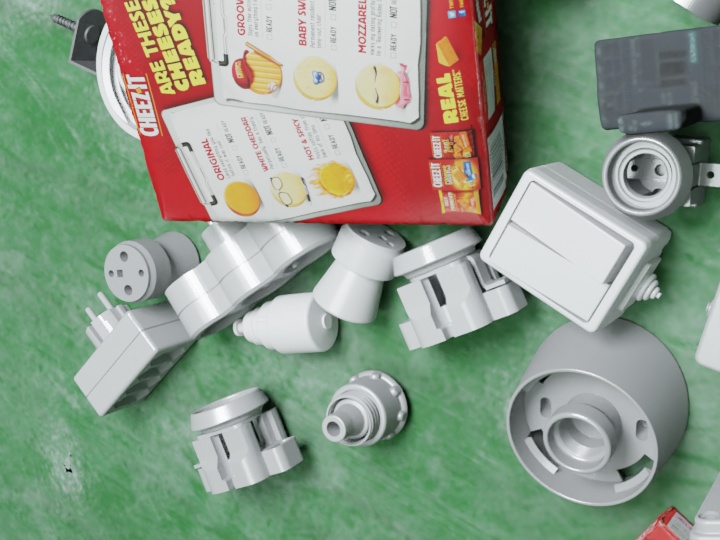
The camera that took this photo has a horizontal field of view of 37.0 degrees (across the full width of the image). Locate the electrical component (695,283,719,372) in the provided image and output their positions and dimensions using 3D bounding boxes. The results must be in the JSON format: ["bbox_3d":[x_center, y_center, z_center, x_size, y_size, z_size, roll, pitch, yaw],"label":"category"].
[{"bbox_3d":[0.234,0.019,0.556,0.100,0.048,0.099,21,109,25],"label":"electrical component"}]

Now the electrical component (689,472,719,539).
[{"bbox_3d":[0.235,0.132,0.542,0.109,0.109,0.056,-8,98,31],"label":"electrical component"}]

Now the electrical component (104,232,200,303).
[{"bbox_3d":[-0.149,-0.002,0.769,0.045,0.055,0.045,6,102,29],"label":"electrical component"}]

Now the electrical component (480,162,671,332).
[{"bbox_3d":[0.125,-0.010,0.606,0.096,0.061,0.061,35,115,20],"label":"electrical component"}]

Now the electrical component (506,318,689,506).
[{"bbox_3d":[0.137,0.085,0.630,0.099,0.064,0.099,14,120,26],"label":"electrical component"}]

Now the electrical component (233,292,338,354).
[{"bbox_3d":[-0.051,0.037,0.729,0.078,0.040,0.040,-6,96,31],"label":"electrical component"}]

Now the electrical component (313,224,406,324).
[{"bbox_3d":[0.000,0.000,0.690,0.045,0.045,0.055,33,113,21],"label":"electrical component"}]

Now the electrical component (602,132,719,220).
[{"bbox_3d":[0.159,-0.053,0.581,0.066,0.055,0.048,8,103,29],"label":"electrical component"}]

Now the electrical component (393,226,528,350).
[{"bbox_3d":[0.055,0.009,0.653,0.078,0.058,0.057,-23,90,31],"label":"electrical component"}]

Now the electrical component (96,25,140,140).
[{"bbox_3d":[-0.130,-0.136,0.729,0.108,0.060,0.108,6,102,29],"label":"electrical component"}]

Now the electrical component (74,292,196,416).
[{"bbox_3d":[-0.178,0.051,0.802,0.075,0.047,0.083,51,120,14],"label":"electrical component"}]

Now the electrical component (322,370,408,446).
[{"bbox_3d":[-0.001,0.094,0.698,0.048,0.062,0.048,6,102,29],"label":"electrical component"}]

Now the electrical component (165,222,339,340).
[{"bbox_3d":[-0.083,-0.017,0.730,0.138,0.052,0.073,-36,81,30],"label":"electrical component"}]

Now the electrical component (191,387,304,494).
[{"bbox_3d":[-0.085,0.118,0.755,0.078,0.058,0.057,-21,91,31],"label":"electrical component"}]
